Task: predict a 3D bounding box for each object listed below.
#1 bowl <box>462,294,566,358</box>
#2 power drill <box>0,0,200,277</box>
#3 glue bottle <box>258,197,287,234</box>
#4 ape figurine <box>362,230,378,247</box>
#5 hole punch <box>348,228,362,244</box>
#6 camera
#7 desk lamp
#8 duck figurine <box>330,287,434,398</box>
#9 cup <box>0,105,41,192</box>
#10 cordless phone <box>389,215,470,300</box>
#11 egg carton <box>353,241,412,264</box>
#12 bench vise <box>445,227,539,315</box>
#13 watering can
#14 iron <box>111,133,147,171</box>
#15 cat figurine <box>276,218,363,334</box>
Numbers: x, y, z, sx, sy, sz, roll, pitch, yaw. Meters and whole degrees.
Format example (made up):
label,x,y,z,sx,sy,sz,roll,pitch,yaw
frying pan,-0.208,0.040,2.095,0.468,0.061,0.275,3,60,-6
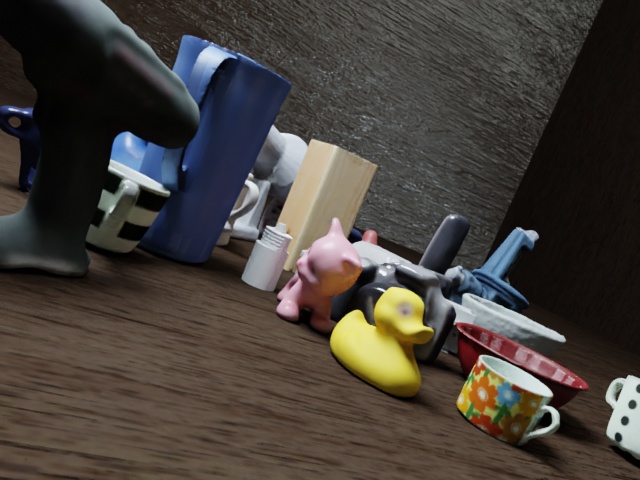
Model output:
label,x,y,z,sx,sy,sz,roll,pitch,yaw
bowl,0.291,0.151,0.902,0.167,0.075,0.167,23,5,-2
power drill,-0.199,-0.083,0.430,0.075,0.208,0.230,26,6,31
glue bottle,-0.064,-0.081,1.171,0.078,0.173,0.037,26,6,28
ape figurine,0.106,0.021,1.315,0.078,0.092,0.076,21,6,-20
hole punch,0.010,0.004,1.088,0.100,0.091,0.109,27,7,38
camera,0.075,0.069,0.661,0.142,0.101,0.137,26,6,28
desk lamp,-0.116,-0.111,1.029,0.117,0.213,0.204,25,6,25
duck figurine,0.062,0.084,0.534,0.078,0.086,0.104,19,7,-39
cup,-0.325,-0.099,0.671,0.091,0.095,0.118,27,7,38
cordless phone,0.163,0.033,0.933,0.148,0.185,0.093,19,7,-38
egg carton,0.120,0.054,1.173,0.149,0.069,0.108,28,7,40
bench vise,0.327,0.072,1.059,0.121,0.220,0.208,27,7,37
watering can,-0.158,-0.101,0.859,0.172,0.194,0.101,24,5,9
iron,-0.289,-0.152,1.101,0.258,0.141,0.119,24,5,10
cat figurine,0.004,0.034,0.621,0.067,0.118,0.127,22,5,-8
